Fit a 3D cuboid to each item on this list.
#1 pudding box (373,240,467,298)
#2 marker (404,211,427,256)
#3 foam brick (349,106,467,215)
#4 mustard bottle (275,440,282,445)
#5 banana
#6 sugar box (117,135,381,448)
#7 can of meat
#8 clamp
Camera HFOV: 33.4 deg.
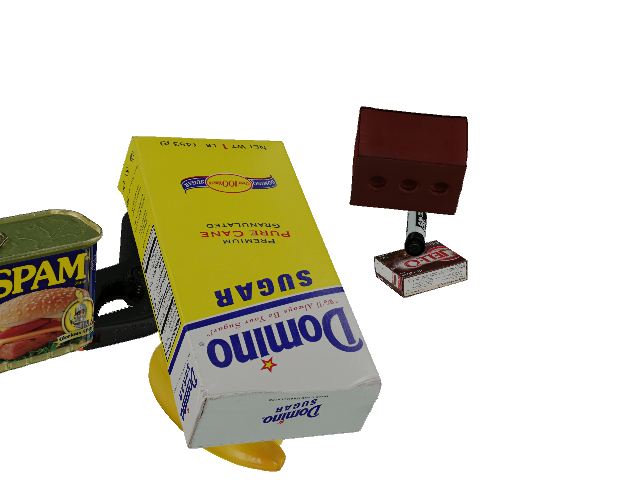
[{"bbox_3d":[0.149,0.041,1.587,0.113,0.039,0.090,-16,25,-20],"label":"pudding box"},{"bbox_3d":[0.088,-0.010,0.983,0.020,0.020,0.121,0,16,7],"label":"marker"},{"bbox_3d":[0.062,-0.056,0.756,0.078,0.051,0.053,5,-42,-1],"label":"foam brick"},{"bbox_3d":[-0.094,0.190,1.348,0.096,0.058,0.191,-2,26,-1],"label":"mustard bottle"},{"bbox_3d":[-0.093,0.123,0.843,0.069,0.037,0.198,-9,28,-21],"label":"banana"},{"bbox_3d":[-0.041,0.019,0.551,0.093,0.048,0.176,-2,45,-25],"label":"sugar box"},{"bbox_3d":[-0.196,0.033,0.699,0.101,0.084,0.058,-14,30,-41],"label":"can of meat"},{"bbox_3d":[-0.177,0.038,1.028,0.165,0.036,0.209,26,36,24],"label":"clamp"}]
